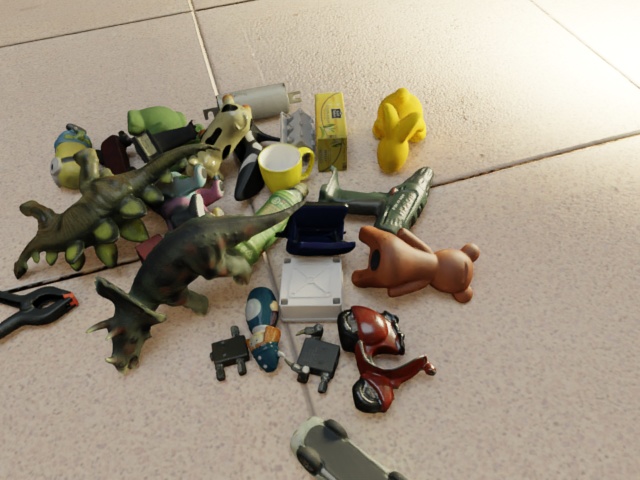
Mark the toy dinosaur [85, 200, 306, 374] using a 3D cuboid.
[{"bbox_3d":[-0.216,0.035,0.883,0.405,0.192,0.131,-44,68,7],"label":"toy dinosaur"}]

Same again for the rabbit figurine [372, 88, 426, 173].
[{"bbox_3d":[0.173,-0.231,1.169,0.122,0.162,0.173,17,69,2],"label":"rabbit figurine"}]

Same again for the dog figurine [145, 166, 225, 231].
[{"bbox_3d":[-0.304,-0.066,1.071,0.219,0.108,0.191,-5,77,22],"label":"dog figurine"}]

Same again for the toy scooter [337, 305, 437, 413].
[{"bbox_3d":[0.105,0.179,0.851,0.135,0.075,0.184,-9,52,-6],"label":"toy scooter"}]

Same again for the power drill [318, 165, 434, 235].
[{"bbox_3d":[0.110,-0.088,1.088,0.207,0.085,0.232,18,50,10],"label":"power drill"}]

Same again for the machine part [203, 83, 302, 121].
[{"bbox_3d":[-0.163,-0.331,1.309,0.243,0.079,0.079,-12,49,-7],"label":"machine part"}]

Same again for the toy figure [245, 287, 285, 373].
[{"bbox_3d":[-0.097,0.150,0.902,0.058,0.064,0.154,10,42,-19],"label":"toy figure"}]

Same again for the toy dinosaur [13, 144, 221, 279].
[{"bbox_3d":[-0.398,-0.064,1.004,0.471,0.105,0.199,-39,70,6],"label":"toy dinosaur"}]

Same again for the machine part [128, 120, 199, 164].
[{"bbox_3d":[-0.322,-0.210,1.131,0.139,0.039,0.084,-31,70,-27],"label":"machine part"}]

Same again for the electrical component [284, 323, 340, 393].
[{"bbox_3d":[-0.010,0.188,0.870,0.078,0.045,0.102,14,51,18],"label":"electrical component"}]

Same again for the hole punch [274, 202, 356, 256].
[{"bbox_3d":[-0.002,-0.003,0.983,0.142,0.115,0.092,-4,61,-17],"label":"hole punch"}]

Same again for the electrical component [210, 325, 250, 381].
[{"bbox_3d":[-0.152,0.187,0.896,0.063,0.021,0.094,-13,50,-6],"label":"electrical component"}]

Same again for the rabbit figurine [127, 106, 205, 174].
[{"bbox_3d":[-0.337,-0.206,1.208,0.159,0.121,0.170,-15,61,-21],"label":"rabbit figurine"}]

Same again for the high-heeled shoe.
[{"bbox_3d":[-0.182,-0.179,1.179,0.145,0.086,0.249,11,45,15],"label":"high-heeled shoe"}]

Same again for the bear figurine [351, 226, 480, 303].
[{"bbox_3d":[0.173,0.043,0.953,0.196,0.120,0.132,7,0,-23],"label":"bear figurine"}]

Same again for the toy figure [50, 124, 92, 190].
[{"bbox_3d":[-0.556,-0.190,1.215,0.089,0.082,0.180,-10,47,-2],"label":"toy figure"}]

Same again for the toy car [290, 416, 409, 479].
[{"bbox_3d":[0.046,0.323,0.743,0.202,0.056,0.073,32,52,26],"label":"toy car"}]

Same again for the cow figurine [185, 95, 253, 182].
[{"bbox_3d":[-0.216,-0.200,1.139,0.195,0.085,0.127,-49,32,15],"label":"cow figurine"}]

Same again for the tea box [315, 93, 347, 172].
[{"bbox_3d":[0.024,-0.244,1.208,0.068,0.098,0.170,-2,47,1],"label":"tea box"}]

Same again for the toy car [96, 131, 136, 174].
[{"bbox_3d":[-0.448,-0.162,1.195,0.089,0.053,0.202,-34,53,4],"label":"toy car"}]
